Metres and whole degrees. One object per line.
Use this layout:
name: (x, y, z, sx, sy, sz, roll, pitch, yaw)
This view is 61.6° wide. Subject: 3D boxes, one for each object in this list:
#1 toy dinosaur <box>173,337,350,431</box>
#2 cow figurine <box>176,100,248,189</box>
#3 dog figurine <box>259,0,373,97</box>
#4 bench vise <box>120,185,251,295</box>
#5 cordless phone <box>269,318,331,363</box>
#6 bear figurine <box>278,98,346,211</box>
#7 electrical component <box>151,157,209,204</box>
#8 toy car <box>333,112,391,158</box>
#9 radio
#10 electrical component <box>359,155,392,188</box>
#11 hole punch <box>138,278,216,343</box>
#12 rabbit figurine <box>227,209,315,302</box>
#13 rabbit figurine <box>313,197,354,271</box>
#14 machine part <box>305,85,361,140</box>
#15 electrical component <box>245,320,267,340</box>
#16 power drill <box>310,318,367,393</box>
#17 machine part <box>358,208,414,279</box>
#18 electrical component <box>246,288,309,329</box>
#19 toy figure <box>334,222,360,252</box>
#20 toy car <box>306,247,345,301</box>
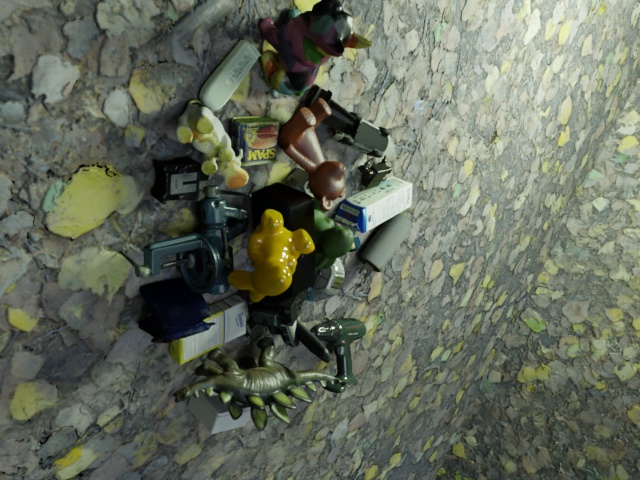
toy dinosaur: (-0.123, 0.337, 1.268, 0.471, 0.199, 0.105, -1, 134, -43)
cow figurine: (-0.191, -0.170, 0.975, 0.068, 0.098, 0.167, -25, 132, 9)
dog figurine: (-0.009, -0.338, 0.973, 0.108, 0.219, 0.191, -26, 129, -32)
bench vise: (-0.239, 0.011, 1.014, 0.240, 0.129, 0.223, -16, 122, -48)
cordless phone: (-0.048, 0.215, 1.299, 0.089, 0.184, 0.146, -34, 135, -24)
bear figurine: (0.000, -0.169, 1.105, 0.132, 0.196, 0.120, -36, -176, 37)
electrical component: (-0.246, -0.111, 0.984, 0.119, 0.048, 0.074, -9, 120, -44)
toy car: (0.101, -0.249, 1.281, 0.201, 0.056, 0.073, 13, 97, -48)
radio: (-0.080, -0.003, 1.170, 0.073, 0.131, 0.229, -26, 130, -37)
electrical component: (0.143, -0.177, 1.387, 0.102, 0.045, 0.078, -20, 155, -37)
hole punch: (-0.283, 0.135, 1.047, 0.142, 0.116, 0.092, -7, 110, -47)
rabbit figurine: (-0.100, 0.045, 1.017, 0.162, 0.173, 0.121, -39, 119, 15)
rabbit figurine: (-0.003, -0.004, 1.224, 0.121, 0.170, 0.159, -7, 117, -46)
machine part: (0.030, -0.273, 1.170, 0.139, 0.039, 0.084, 31, 83, -24)
electrical component: (-0.156, 0.210, 1.296, 0.063, 0.021, 0.093, -52, 152, -21)
power drill: (0.047, 0.324, 1.539, 0.232, 0.086, 0.207, -8, 95, -52)
machine part: (0.187, 0.004, 1.519, 0.243, 0.079, 0.079, -53, 141, -10)
electrical component: (-0.099, 0.140, 1.217, 0.134, 0.115, 0.058, -58, 150, -51)
toy figure: (0.049, -0.012, 1.362, 0.154, 0.064, 0.057, 31, 74, -53)
toy car: (0.011, 0.093, 1.356, 0.109, 0.103, 0.161, 21, 98, -53)
